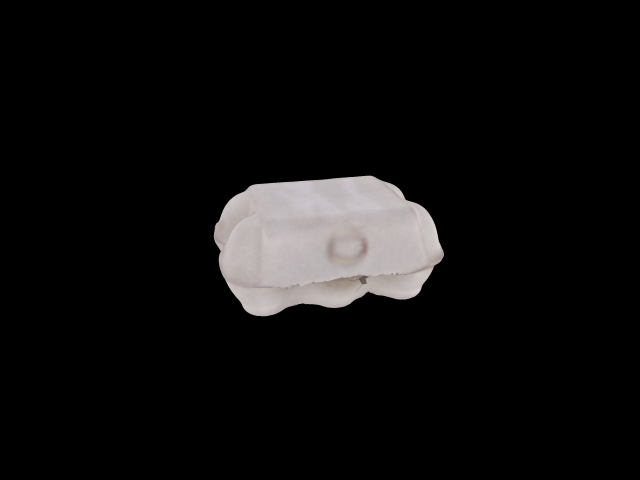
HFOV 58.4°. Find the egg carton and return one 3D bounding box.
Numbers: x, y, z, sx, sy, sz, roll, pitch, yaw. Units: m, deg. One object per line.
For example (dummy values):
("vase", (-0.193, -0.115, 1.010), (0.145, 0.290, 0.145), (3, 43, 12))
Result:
("egg carton", (0.004, 0.001, 0.400), (0.150, 0.069, 0.107), (-6, 23, -14))
